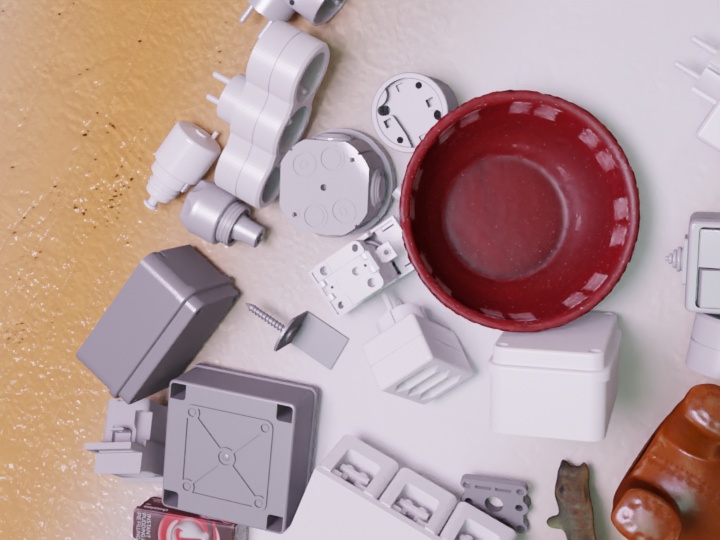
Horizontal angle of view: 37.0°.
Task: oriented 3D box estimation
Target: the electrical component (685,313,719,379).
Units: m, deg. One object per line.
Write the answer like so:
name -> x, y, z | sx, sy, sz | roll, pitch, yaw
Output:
electrical component -> 0.286, 0.075, 0.711 | 0.138, 0.052, 0.073 | 12, 103, 16

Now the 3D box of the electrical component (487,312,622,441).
electrical component -> 0.134, 0.067, 0.728 | 0.078, 0.113, 0.057 | 3, 103, 18

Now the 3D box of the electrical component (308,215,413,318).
electrical component -> 0.000, 0.000, 0.787 | 0.081, 0.064, 0.042 | -34, 87, 20

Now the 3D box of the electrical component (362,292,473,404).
electrical component -> 0.036, 0.050, 0.787 | 0.047, 0.066, 0.076 | -35, 59, 20

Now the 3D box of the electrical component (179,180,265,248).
electrical component -> -0.103, -0.039, 0.825 | 0.062, 0.043, 0.043 | 28, 107, 10

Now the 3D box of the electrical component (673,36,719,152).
electrical component -> 0.241, -0.122, 0.695 | 0.076, 0.047, 0.083 | 35, 108, 10

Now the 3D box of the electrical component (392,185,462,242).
electrical component -> 0.049, -0.038, 0.780 | 0.061, 0.035, 0.035 | 44, 109, 9

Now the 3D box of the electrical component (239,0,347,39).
electrical component -> -0.057, -0.204, 0.781 | 0.077, 0.043, 0.079 | 43, 109, 7

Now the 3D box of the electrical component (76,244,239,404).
electrical component -> -0.156, 0.042, 0.838 | 0.057, 0.078, 0.113 | 42, 109, 10

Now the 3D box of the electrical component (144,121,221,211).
electrical component -> -0.141, -0.079, 0.832 | 0.040, 0.040, 0.078 | 42, 109, 7

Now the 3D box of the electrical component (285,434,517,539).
electrical component -> 0.030, 0.201, 0.806 | 0.150, 0.062, 0.089 | 29, 121, 12

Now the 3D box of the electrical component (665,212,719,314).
electrical component -> 0.250, -0.004, 0.705 | 0.096, 0.061, 0.061 | 3, 100, 18

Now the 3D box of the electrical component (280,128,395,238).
electrical component -> -0.018, -0.063, 0.788 | 0.080, 0.051, 0.080 | 3, 101, 18

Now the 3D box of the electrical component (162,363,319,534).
electrical component -> -0.094, 0.138, 0.845 | 0.109, 0.056, 0.108 | 9, 102, 17

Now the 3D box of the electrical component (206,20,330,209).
electrical component -> -0.079, -0.119, 0.786 | 0.074, 0.052, 0.138 | 30, 123, 11

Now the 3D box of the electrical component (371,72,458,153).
electrical component -> 0.041, -0.112, 0.762 | 0.055, 0.047, 0.055 | 3, 100, 18

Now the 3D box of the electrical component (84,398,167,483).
electrical component -> -0.180, 0.136, 0.865 | 0.042, 0.081, 0.063 | -5, 69, 18
